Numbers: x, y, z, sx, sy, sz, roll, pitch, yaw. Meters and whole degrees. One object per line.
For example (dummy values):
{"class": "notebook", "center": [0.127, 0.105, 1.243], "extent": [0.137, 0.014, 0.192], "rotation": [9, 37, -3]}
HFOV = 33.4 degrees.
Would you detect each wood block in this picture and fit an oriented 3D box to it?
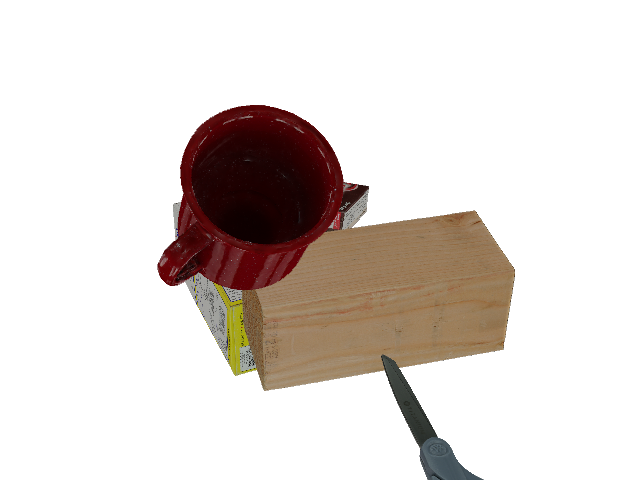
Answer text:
{"class": "wood block", "center": [0.043, 0.048, 0.884], "extent": [0.206, 0.090, 0.091], "rotation": [-8, 37, -12]}

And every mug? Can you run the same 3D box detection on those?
{"class": "mug", "center": [-0.049, -0.013, 0.628], "extent": [0.117, 0.093, 0.082], "rotation": [-43, -7, -25]}

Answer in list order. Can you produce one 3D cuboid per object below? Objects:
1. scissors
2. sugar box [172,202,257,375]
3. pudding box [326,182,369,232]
{"class": "scissors", "center": [0.088, 0.133, 0.627], "extent": [0.096, 0.016, 0.201], "rotation": [3, 33, -2]}
{"class": "sugar box", "center": [-0.099, 0.042, 1.064], "extent": [0.048, 0.093, 0.176], "rotation": [-13, 41, -17]}
{"class": "pudding box", "center": [0.001, -0.042, 1.281], "extent": [0.090, 0.039, 0.113], "rotation": [9, 23, 15]}
